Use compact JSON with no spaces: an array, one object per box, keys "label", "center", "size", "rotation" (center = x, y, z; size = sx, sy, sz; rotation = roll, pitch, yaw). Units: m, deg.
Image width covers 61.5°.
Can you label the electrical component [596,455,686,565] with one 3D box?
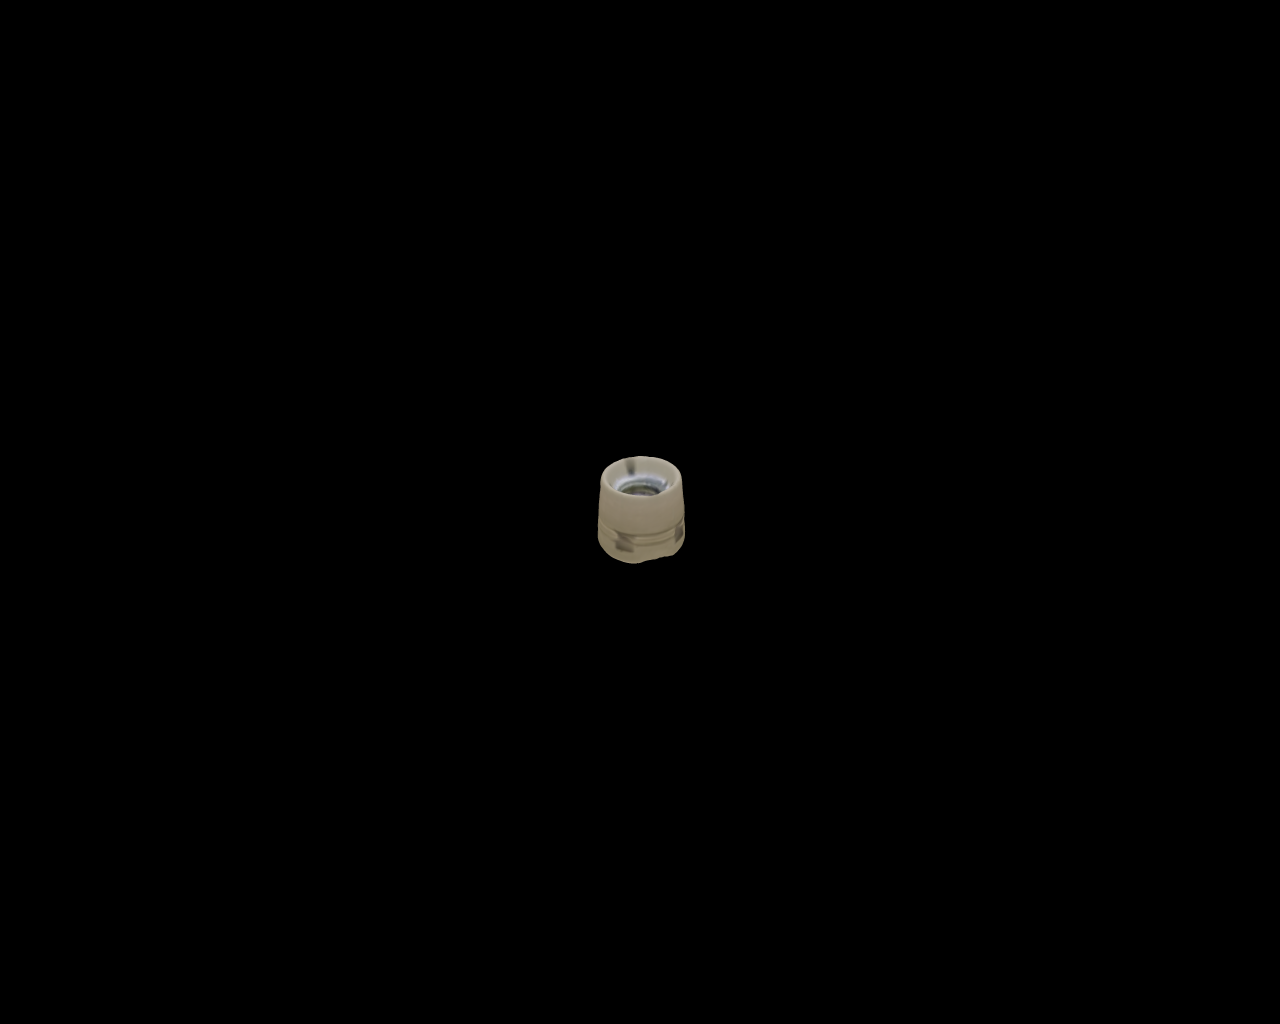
[{"label":"electrical component","center":[0.001,-0.003,0.650],"size":[0.055,0.047,0.055],"rotation":[0,33,0]}]
